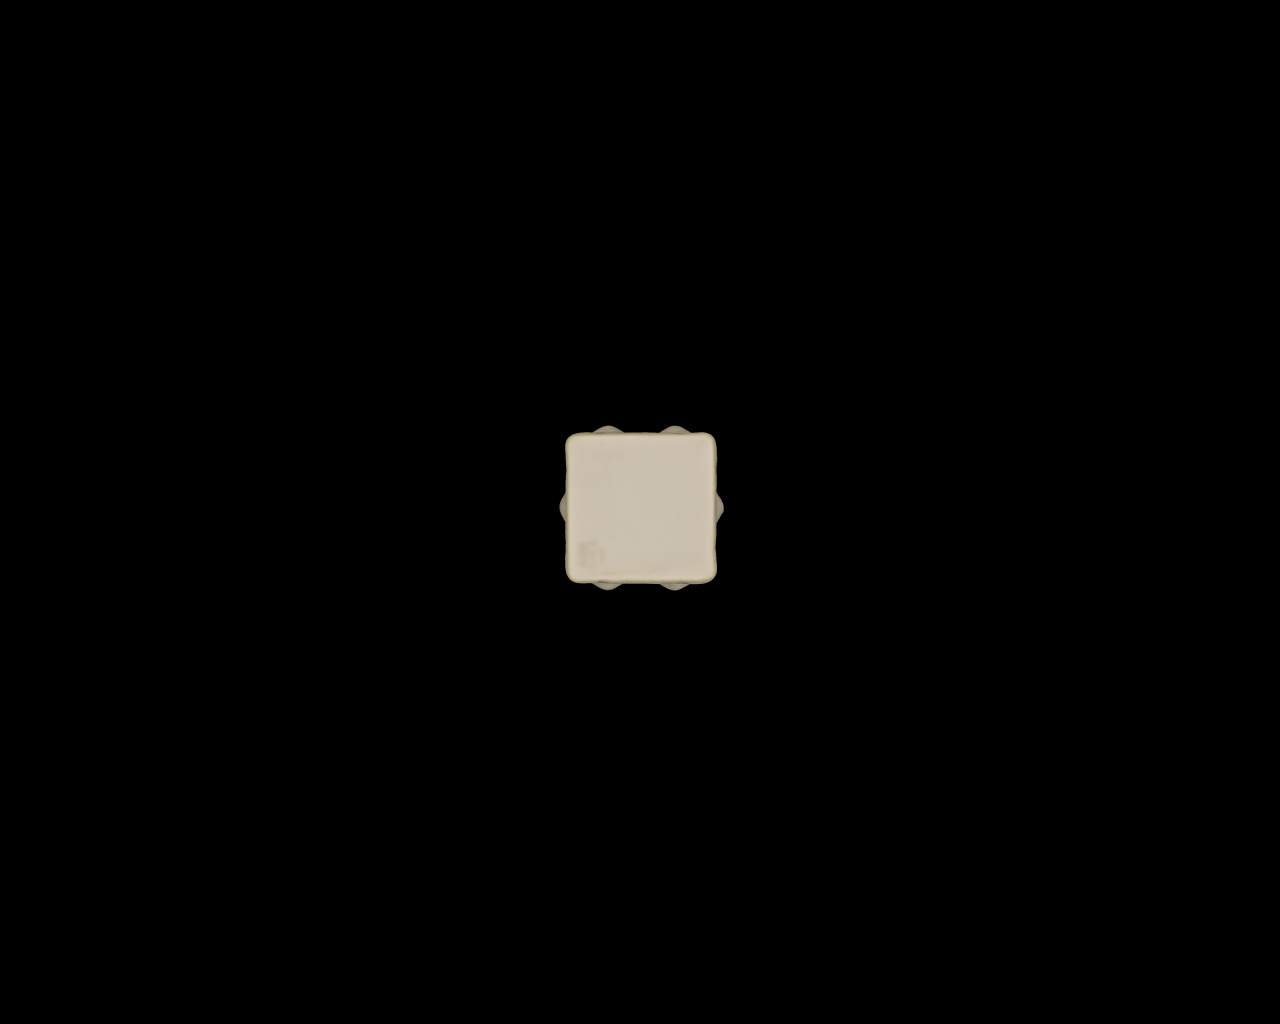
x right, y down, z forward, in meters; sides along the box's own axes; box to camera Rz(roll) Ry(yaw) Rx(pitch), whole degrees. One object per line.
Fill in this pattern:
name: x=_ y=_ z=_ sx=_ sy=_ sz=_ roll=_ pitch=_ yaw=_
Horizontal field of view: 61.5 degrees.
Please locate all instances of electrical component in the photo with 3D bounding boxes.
electrical component: x=0.001 y=-0.003 z=0.650 sx=0.100 sy=0.099 sz=0.048 roll=0 pitch=0 yaw=0
